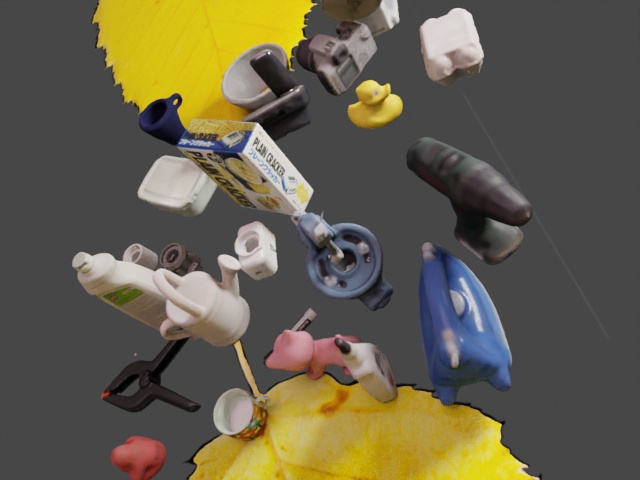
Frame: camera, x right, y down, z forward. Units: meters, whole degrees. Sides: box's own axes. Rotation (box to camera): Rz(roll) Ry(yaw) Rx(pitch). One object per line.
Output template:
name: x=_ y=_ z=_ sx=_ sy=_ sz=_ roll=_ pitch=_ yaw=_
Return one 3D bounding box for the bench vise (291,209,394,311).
bench vise: x=0.002 y=0.013 z=0.891 sx=0.206 sy=0.220 sz=0.121 roll=22 pitch=75 yaw=36

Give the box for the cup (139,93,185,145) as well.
cup: x=-0.345 y=-0.274 z=1.323 sx=0.118 sy=0.095 sz=0.091 roll=-48 pitch=52 yaw=-4

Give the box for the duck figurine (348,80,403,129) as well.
duck figurine: x=0.096 y=-0.264 z=1.086 sx=0.104 sy=0.086 sz=0.077 roll=-11 pitch=58 yaw=22

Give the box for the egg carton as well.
egg carton: x=0.244 y=-0.364 z=1.075 sx=0.107 sy=0.070 sz=0.150 roll=-17 pitch=56 yaw=19

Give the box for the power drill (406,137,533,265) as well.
power drill: x=0.223 y=-0.051 z=0.817 sx=0.075 sy=0.209 sz=0.228 roll=-44 pitch=52 yaw=-1

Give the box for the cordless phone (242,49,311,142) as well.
cordless phone: x=-0.110 y=-0.295 z=1.151 sx=0.147 sy=0.186 sz=0.094 roll=-30 pitch=53 yaw=10

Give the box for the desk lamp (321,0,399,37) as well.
desk lamp: x=0.076 y=-0.511 z=1.158 sx=0.117 sy=0.214 sz=0.203 roll=-13 pitch=57 yaw=21

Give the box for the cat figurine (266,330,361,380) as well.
cat figurine: x=-0.014 y=0.168 z=0.876 sx=0.127 sy=0.118 sz=0.067 roll=-15 pitch=57 yaw=20

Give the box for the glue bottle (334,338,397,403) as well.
glue bottle: x=0.059 y=0.171 z=0.800 sx=0.037 sy=0.174 sz=0.078 roll=-28 pitch=53 yaw=12

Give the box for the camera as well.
camera: x=0.020 y=-0.395 z=1.193 sx=0.136 sy=0.101 sz=0.143 roll=32 pitch=81 yaw=37

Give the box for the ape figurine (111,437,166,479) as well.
ape figurine: x=-0.304 y=0.357 z=0.939 sx=0.076 sy=0.092 sz=0.077 roll=-19 pitch=56 yaw=18

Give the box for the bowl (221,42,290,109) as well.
bowl: x=-0.130 y=-0.347 z=1.262 sx=0.167 sy=0.075 sz=0.167 roll=-13 pitch=58 yaw=22

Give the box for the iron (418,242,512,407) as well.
iron: x=0.177 y=0.089 z=0.804 sx=0.118 sy=0.142 sz=0.258 roll=-21 pitch=55 yaw=17

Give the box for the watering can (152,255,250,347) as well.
watering can: x=-0.205 y=0.098 z=0.970 sx=0.100 sy=0.195 sz=0.173 roll=21 pitch=74 yaw=35
